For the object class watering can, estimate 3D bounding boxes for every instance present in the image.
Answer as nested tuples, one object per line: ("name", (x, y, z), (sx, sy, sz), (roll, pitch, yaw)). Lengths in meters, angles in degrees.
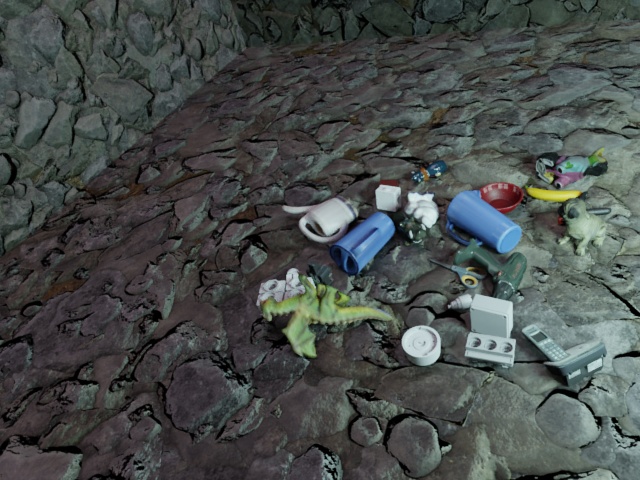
("watering can", (0.006, -0.103, 2.039), (0.226, 0.101, 0.353), (-31, 42, -17))

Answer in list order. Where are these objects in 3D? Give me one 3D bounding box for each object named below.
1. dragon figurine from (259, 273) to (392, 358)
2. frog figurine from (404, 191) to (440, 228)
("dragon figurine", (-0.004, 0.256, 1.625), (0.412, 0.245, 0.120), (23, -15, 15))
("frog figurine", (0.379, -0.095, 1.888), (0.137, 0.163, 0.120), (15, -45, -28))
